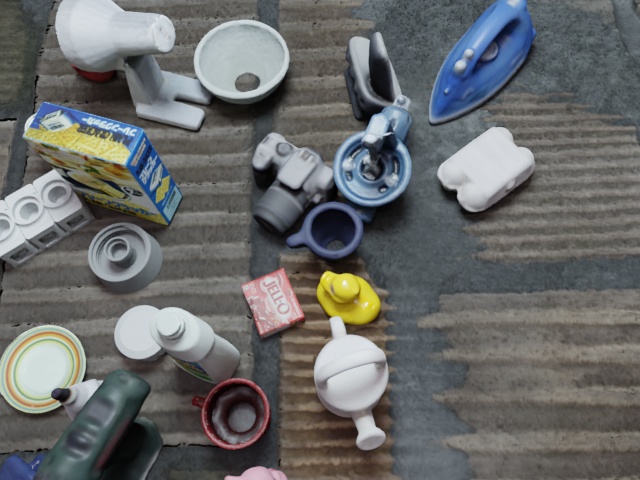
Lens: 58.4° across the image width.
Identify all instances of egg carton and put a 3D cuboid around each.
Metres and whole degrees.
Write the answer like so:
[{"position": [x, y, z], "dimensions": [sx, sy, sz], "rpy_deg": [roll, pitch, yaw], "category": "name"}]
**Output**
[{"position": [0.274, -0.115, 0.944], "dimensions": [0.150, 0.069, 0.107], "rpy_deg": [-37, 72, -12], "category": "egg carton"}]

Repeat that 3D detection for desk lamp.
[{"position": [-0.299, -0.302, 0.953], "dimensions": [0.203, 0.213, 0.118], "rpy_deg": [15, 70, 7], "category": "desk lamp"}]

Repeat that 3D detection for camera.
[{"position": [-0.060, -0.087, 0.925], "dimensions": [0.143, 0.101, 0.137], "rpy_deg": [32, 73, 13], "category": "camera"}]

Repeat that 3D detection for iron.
[{"position": [0.276, -0.322, 0.984], "dimensions": [0.118, 0.141, 0.258], "rpy_deg": [36, 74, 14], "category": "iron"}]

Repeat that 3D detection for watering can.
[{"position": [0.046, 0.187, 0.768], "dimensions": [0.101, 0.194, 0.172], "rpy_deg": [-36, 72, -11], "category": "watering can"}]

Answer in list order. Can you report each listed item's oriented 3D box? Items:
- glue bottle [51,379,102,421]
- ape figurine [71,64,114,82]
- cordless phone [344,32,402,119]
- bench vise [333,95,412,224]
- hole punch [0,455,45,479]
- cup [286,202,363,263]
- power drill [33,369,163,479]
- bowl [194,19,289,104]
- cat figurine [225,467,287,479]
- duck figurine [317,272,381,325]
[{"position": [-0.318, 0.216, 0.777], "dimensions": [0.078, 0.173, 0.037], "rpy_deg": [-32, 71, -10], "category": "glue bottle"}, {"position": [-0.415, -0.335, 1.034], "dimensions": [0.078, 0.092, 0.076], "rpy_deg": [-25, 70, -8], "category": "ape figurine"}, {"position": [0.093, -0.301, 0.957], "dimensions": [0.094, 0.185, 0.147], "rpy_deg": [-15, 69, -4], "category": "cordless phone"}, {"position": [0.083, -0.151, 0.882], "dimensions": [0.121, 0.220, 0.207], "rpy_deg": [5, 69, 4], "category": "bench vise"}, {"position": [-0.391, 0.356, 0.769], "dimensions": [0.108, 0.091, 0.101], "rpy_deg": [32, 73, 13], "category": "hole punch"}, {"position": [0.008, 0.003, 0.892], "dimensions": [0.118, 0.095, 0.091], "rpy_deg": [-16, 69, -4], "category": "cup"}, {"position": [-0.281, 0.284, 0.731], "dimensions": [0.075, 0.208, 0.230], "rpy_deg": [22, 71, 10], "category": "power drill"}, {"position": [-0.136, -0.304, 1.024], "dimensions": [0.167, 0.075, 0.167], "rpy_deg": [0, 69, 1], "category": "bowl"}, {"position": [-0.064, 0.348, 0.749], "dimensions": [0.067, 0.118, 0.127], "rpy_deg": [-39, 73, -12], "category": "cat figurine"}, {"position": [0.043, 0.082, 0.866], "dimensions": [0.104, 0.086, 0.077], "rpy_deg": [28, 72, 12], "category": "duck figurine"}]
